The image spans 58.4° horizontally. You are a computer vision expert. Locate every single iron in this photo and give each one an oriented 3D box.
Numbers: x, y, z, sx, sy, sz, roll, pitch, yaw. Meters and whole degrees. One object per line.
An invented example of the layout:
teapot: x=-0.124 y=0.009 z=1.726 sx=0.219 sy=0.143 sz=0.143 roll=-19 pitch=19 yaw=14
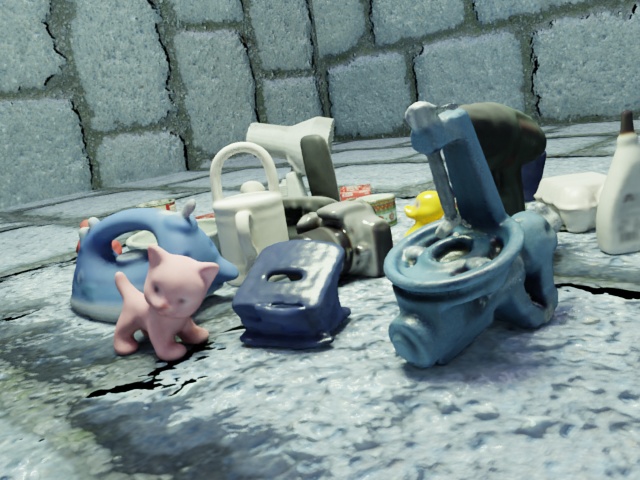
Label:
iron: x=-0.242 y=0.023 z=0.740 sx=0.257 sy=0.141 sz=0.119 roll=-2 pitch=14 yaw=24

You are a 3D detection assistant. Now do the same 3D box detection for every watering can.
watering can: x=-0.103 y=-0.042 z=0.820 sx=0.101 sy=0.194 sz=0.172 roll=-13 pitch=14 yaw=-21

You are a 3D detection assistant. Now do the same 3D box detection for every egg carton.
egg carton: x=0.398 y=-0.060 z=0.871 sx=0.107 sy=0.069 sz=0.150 roll=-8 pitch=13 yaw=2

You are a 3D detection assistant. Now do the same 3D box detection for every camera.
camera: x=0.007 y=0.003 z=0.768 sx=0.137 sy=0.101 sz=0.142 roll=-18 pitch=16 yaw=-37

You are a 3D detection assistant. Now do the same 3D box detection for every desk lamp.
desk lamp: x=-0.059 y=-0.133 z=1.138 sx=0.203 sy=0.214 sz=0.118 roll=-6 pitch=13 yaw=8

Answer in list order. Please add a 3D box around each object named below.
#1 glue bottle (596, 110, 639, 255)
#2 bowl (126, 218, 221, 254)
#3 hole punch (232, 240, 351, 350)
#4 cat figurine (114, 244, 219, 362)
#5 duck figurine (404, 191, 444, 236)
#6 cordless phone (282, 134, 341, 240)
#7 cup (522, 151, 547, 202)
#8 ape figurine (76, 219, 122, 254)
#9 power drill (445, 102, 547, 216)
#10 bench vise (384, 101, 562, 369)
glue bottle: x=0.379 y=-0.072 z=0.702 sx=0.078 sy=0.173 sz=0.037 roll=-9 pitch=13 yaw=-4
bowl: x=-0.208 y=0.018 z=0.889 sx=0.167 sy=0.075 sz=0.167 roll=-8 pitch=13 yaw=2
hole punch: x=-0.028 y=0.054 z=0.591 sx=0.108 sy=0.091 sz=0.101 roll=-2 pitch=14 yaw=25
cat figurine: x=-0.164 y=0.058 z=0.596 sx=0.127 sy=0.118 sz=0.067 roll=-1 pitch=15 yaw=28
duck figurine: x=0.170 y=-0.030 z=0.842 sx=0.104 sy=0.086 sz=0.078 roll=-1 pitch=15 yaw=28
cordless phone: x=-0.027 y=-0.087 z=0.987 sx=0.147 sy=0.185 sz=0.094 roll=0 pitch=15 yaw=31
cup: x=0.368 y=-0.117 z=1.078 sx=0.118 sy=0.095 sz=0.091 roll=-11 pitch=13 yaw=-13
ape figurine: x=-0.395 y=0.008 z=1.008 sx=0.077 sy=0.092 sz=0.076 roll=-4 pitch=14 yaw=16
power drill: x=0.212 y=-0.061 z=0.679 sx=0.075 sy=0.208 sz=0.230 roll=2 pitch=16 yaw=37
bench vise: x=0.132 y=-0.018 z=0.514 sx=0.121 sy=0.220 sz=0.208 roll=2 pitch=17 yaw=38
